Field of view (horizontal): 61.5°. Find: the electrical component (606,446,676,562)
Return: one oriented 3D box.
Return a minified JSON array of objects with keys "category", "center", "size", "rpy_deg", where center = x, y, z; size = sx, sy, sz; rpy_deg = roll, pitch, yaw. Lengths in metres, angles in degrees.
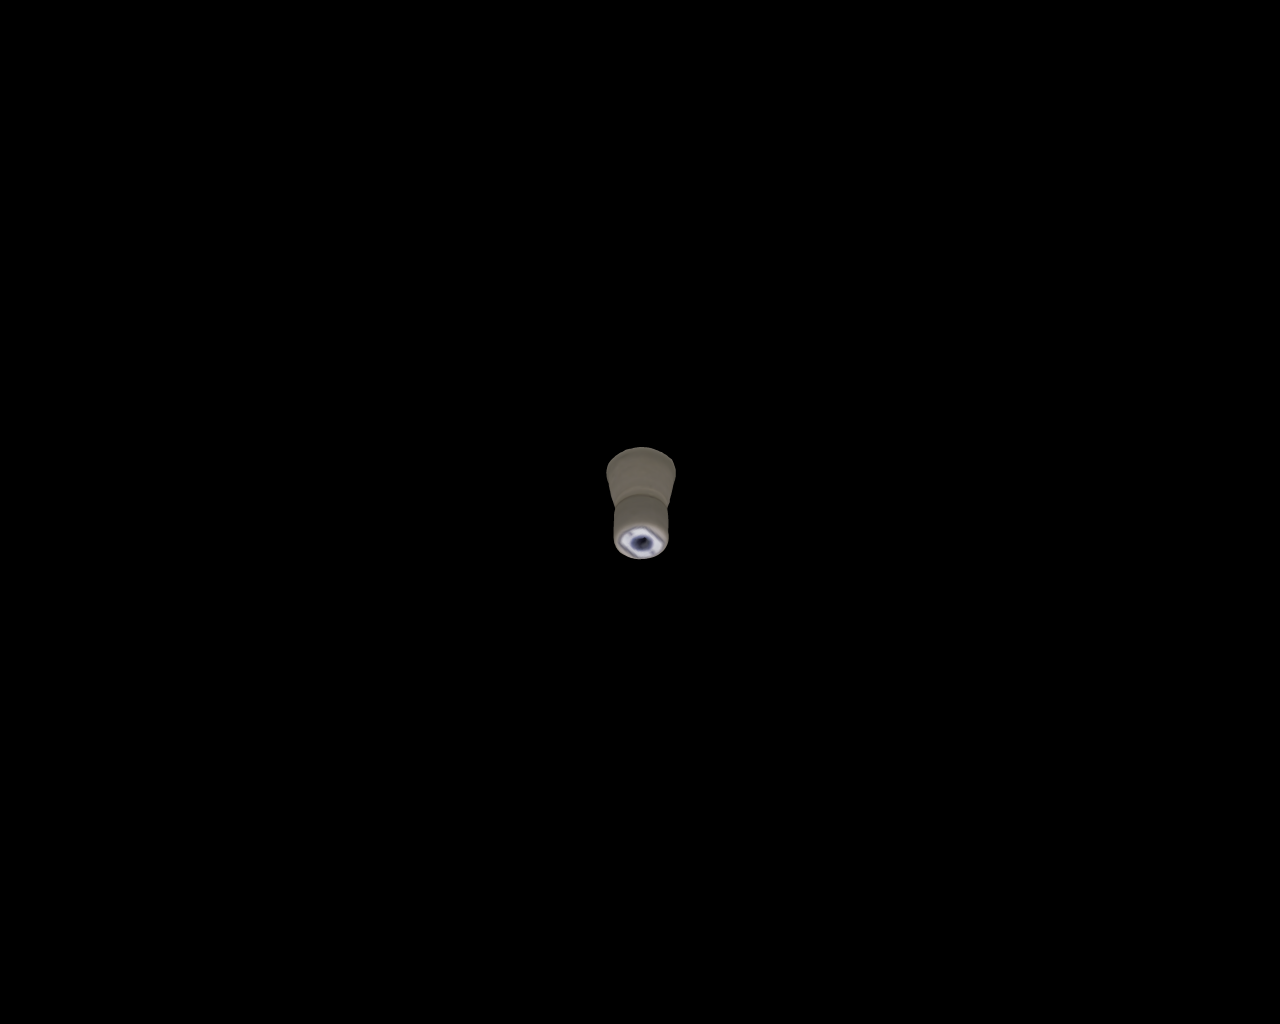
[{"category":"electrical component","center":[0.001,-0.003,0.650],"size":[0.044,0.065,0.044],"rpy_deg":[0,-45,0]}]
